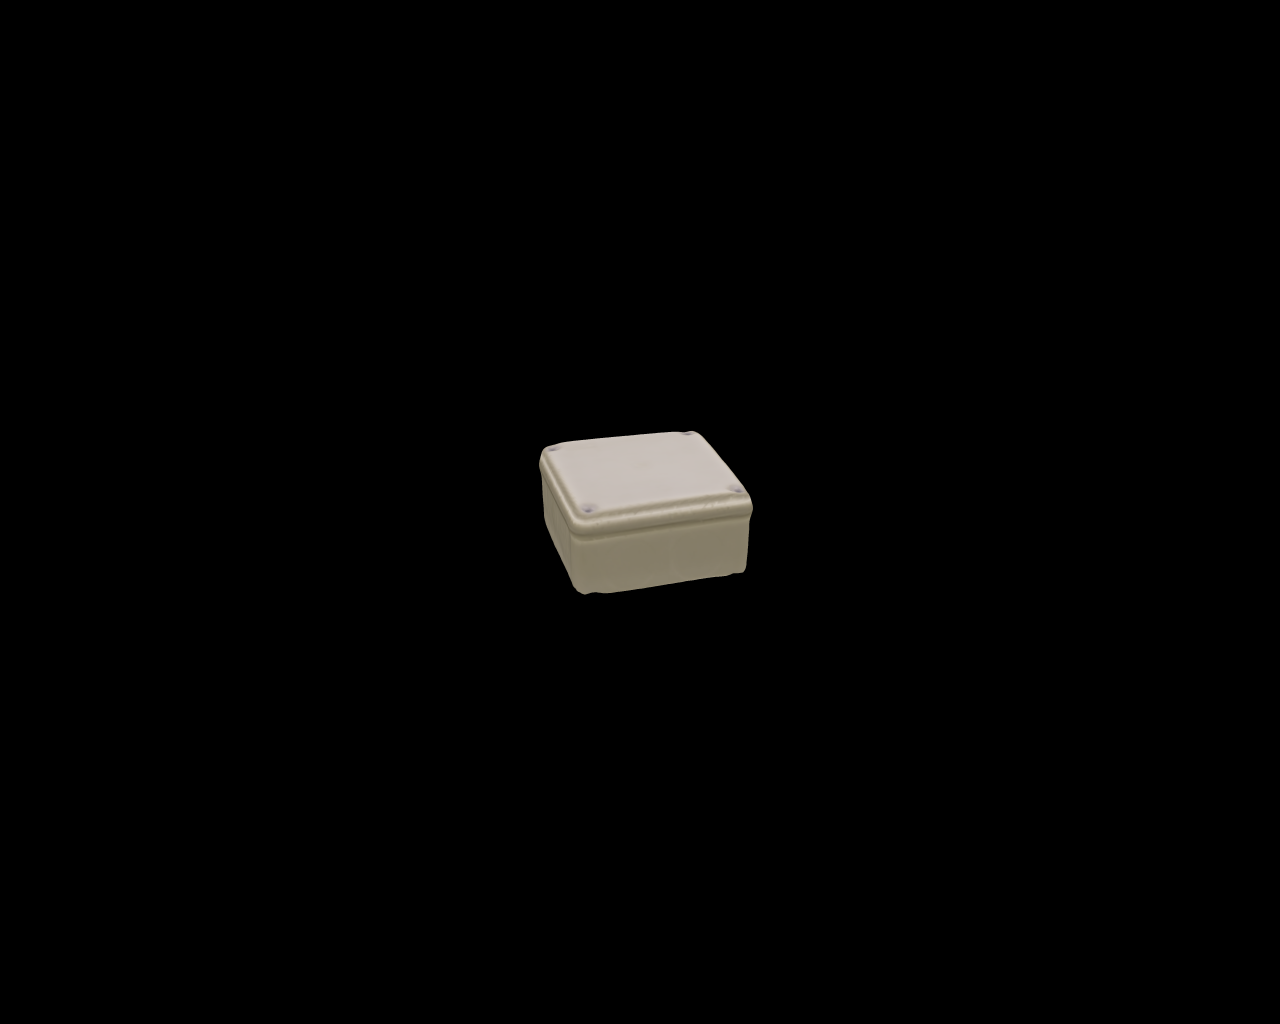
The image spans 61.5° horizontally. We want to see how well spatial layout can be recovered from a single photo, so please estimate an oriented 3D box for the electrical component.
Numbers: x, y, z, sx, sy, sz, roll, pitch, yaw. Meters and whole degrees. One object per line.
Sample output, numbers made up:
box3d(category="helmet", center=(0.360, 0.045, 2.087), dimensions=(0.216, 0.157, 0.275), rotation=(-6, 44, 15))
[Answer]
box3d(category="electrical component", center=(0.001, -0.003, 0.650), dimensions=(0.109, 0.056, 0.109), rotation=(-7, 27, -14))
